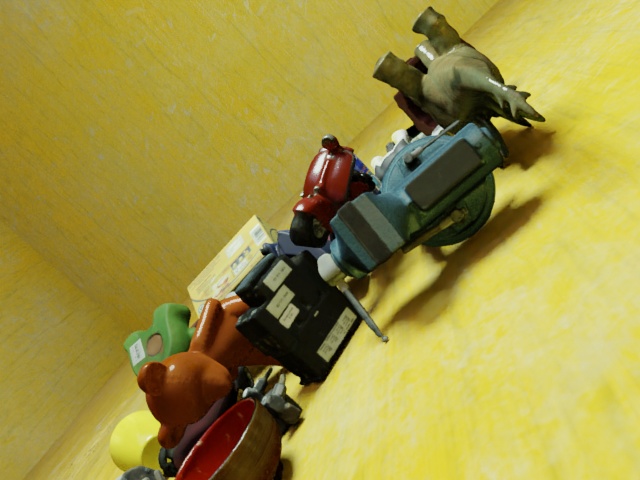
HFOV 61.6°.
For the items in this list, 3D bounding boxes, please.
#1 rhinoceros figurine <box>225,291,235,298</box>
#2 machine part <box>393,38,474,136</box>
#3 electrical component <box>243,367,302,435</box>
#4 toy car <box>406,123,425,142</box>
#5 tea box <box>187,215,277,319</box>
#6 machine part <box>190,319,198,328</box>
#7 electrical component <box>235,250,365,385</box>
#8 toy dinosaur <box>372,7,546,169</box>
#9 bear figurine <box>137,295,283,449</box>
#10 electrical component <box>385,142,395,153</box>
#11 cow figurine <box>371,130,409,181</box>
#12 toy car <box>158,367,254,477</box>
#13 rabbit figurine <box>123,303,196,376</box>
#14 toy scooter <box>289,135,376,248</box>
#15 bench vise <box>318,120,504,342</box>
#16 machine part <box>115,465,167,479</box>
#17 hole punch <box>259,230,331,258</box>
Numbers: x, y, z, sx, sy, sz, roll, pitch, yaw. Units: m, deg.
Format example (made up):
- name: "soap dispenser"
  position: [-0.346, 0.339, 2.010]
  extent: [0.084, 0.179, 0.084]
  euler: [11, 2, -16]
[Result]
- name: "rhinoceros figurine"
  position: [-0.096, 0.126, 0.797]
  extent: [0.190, 0.112, 0.073]
  euler: [-33, 50, 0]
- name: "machine part"
  position: [0.221, -0.271, 0.961]
  extent: [0.179, 0.179, 0.056]
  euler: [-35, 12, 48]
- name: "electrical component"
  position: [-0.058, 0.181, 0.575]
  extent: [0.078, 0.045, 0.102]
  euler: [-46, 9, -16]
- name: "toy car"
  position: [0.206, -0.215, 1.130]
  extent: [0.073, 0.056, 0.202]
  euler: [-38, 11, 5]
- name: "tea box"
  position: [-0.123, 0.057, 0.848]
  extent: [0.169, 0.068, 0.098]
  euler: [-46, 40, 9]
- name: "machine part"
  position: [-0.165, 0.143, 1.085]
  extent: [0.201, 0.087, 0.201]
  euler: [-47, 8, -14]
- name: "electrical component"
  position: [-0.028, 0.080, 0.616]
  extent: [0.058, 0.134, 0.115]
  euler: [-35, 12, 51]
- name: "toy dinosaur"
  position: [0.172, -0.181, 0.653]
  extent: [0.105, 0.198, 0.471]
  euler: [-51, -3, 18]
- name: "bear figurine"
  position: [-0.116, 0.141, 0.630]
  extent: [0.132, 0.120, 0.196]
  euler: [-8, 16, 13]
- name: "electrical component"
  position: [0.162, -0.176, 1.116]
  extent: [0.021, 0.063, 0.094]
  euler: [-42, 9, 19]
- name: "cow figurine"
  position: [0.126, -0.117, 0.994]
  extent: [0.167, 0.068, 0.098]
  euler: [-51, 14, 28]
- name: "toy car"
  position: [-0.136, 0.228, 0.687]
  extent: [0.089, 0.053, 0.202]
  euler: [-28, 11, 7]
- name: "rabbit figurine"
  position: [-0.202, 0.196, 0.872]
  extent: [0.121, 0.170, 0.159]
  euler: [-49, 49, 6]
- name: "toy scooter"
  position: [0.027, -0.057, 0.676]
  extent: [0.075, 0.135, 0.184]
  euler: [6, 1, 31]
- name: "bench vise"
  position: [0.104, -0.026, 0.592]
  extent: [0.223, 0.129, 0.240]
  euler: [-53, -13, 12]
- name: "machine part"
  position: [-0.252, 0.339, 0.635]
  extent: [0.243, 0.079, 0.079]
  euler: [-40, 11, 23]
- name: "hole punch"
  position: [-0.008, 0.029, 0.745]
  extent: [0.092, 0.116, 0.142]
  euler: [-37, -13, 18]
